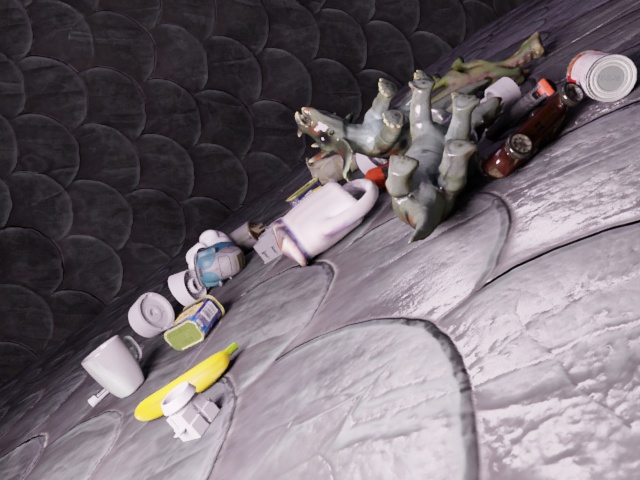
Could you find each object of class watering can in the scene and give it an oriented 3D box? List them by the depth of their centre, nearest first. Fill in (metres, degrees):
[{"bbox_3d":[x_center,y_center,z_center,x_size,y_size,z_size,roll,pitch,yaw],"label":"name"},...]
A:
[{"bbox_3d":[0.003,-0.053,1.055,0.225,0.103,0.350,-36,14,-5],"label":"watering can"}]

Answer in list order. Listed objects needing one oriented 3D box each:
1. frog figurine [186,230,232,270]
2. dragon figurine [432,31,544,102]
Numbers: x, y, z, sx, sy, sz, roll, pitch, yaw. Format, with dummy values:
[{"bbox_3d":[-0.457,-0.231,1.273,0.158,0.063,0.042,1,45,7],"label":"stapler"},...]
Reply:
[{"bbox_3d":[-0.308,0.038,1.455,0.122,0.138,0.158,-5,-7,9],"label":"frog figurine"},{"bbox_3d":[0.394,-0.387,1.280,0.413,0.121,0.244,-40,21,-12],"label":"dragon figurine"}]
